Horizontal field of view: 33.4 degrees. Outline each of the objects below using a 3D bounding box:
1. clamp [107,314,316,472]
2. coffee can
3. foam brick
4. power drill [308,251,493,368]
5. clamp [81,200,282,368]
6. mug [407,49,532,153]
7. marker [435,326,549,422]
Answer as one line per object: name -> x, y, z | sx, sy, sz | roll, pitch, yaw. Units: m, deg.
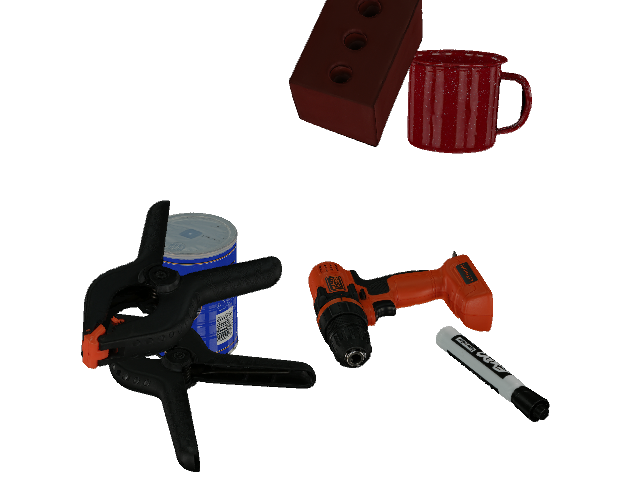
clamp -> -0.120, 0.119, 0.992 | 0.164, 0.036, 0.210 | -24, 42, -38
coffee can -> -0.143, 0.053, 1.194 | 0.103, 0.140, 0.103 | 1, 27, -1
foam brick -> 0.022, -0.105, 0.620 | 0.053, 0.078, 0.051 | 19, -15, 12
power drill -> 0.087, 0.072, 1.155 | 0.187, 0.057, 0.184 | -4, 28, -8
clamp -> -0.123, 0.030, 0.792 | 0.120, 0.039, 0.171 | 29, 40, 27
mug -> 0.133, -0.126, 0.969 | 0.117, 0.081, 0.093 | 4, 18, 11
marker -> 0.128, 0.099, 0.797 | 0.020, 0.020, 0.121 | 0, 23, -32
